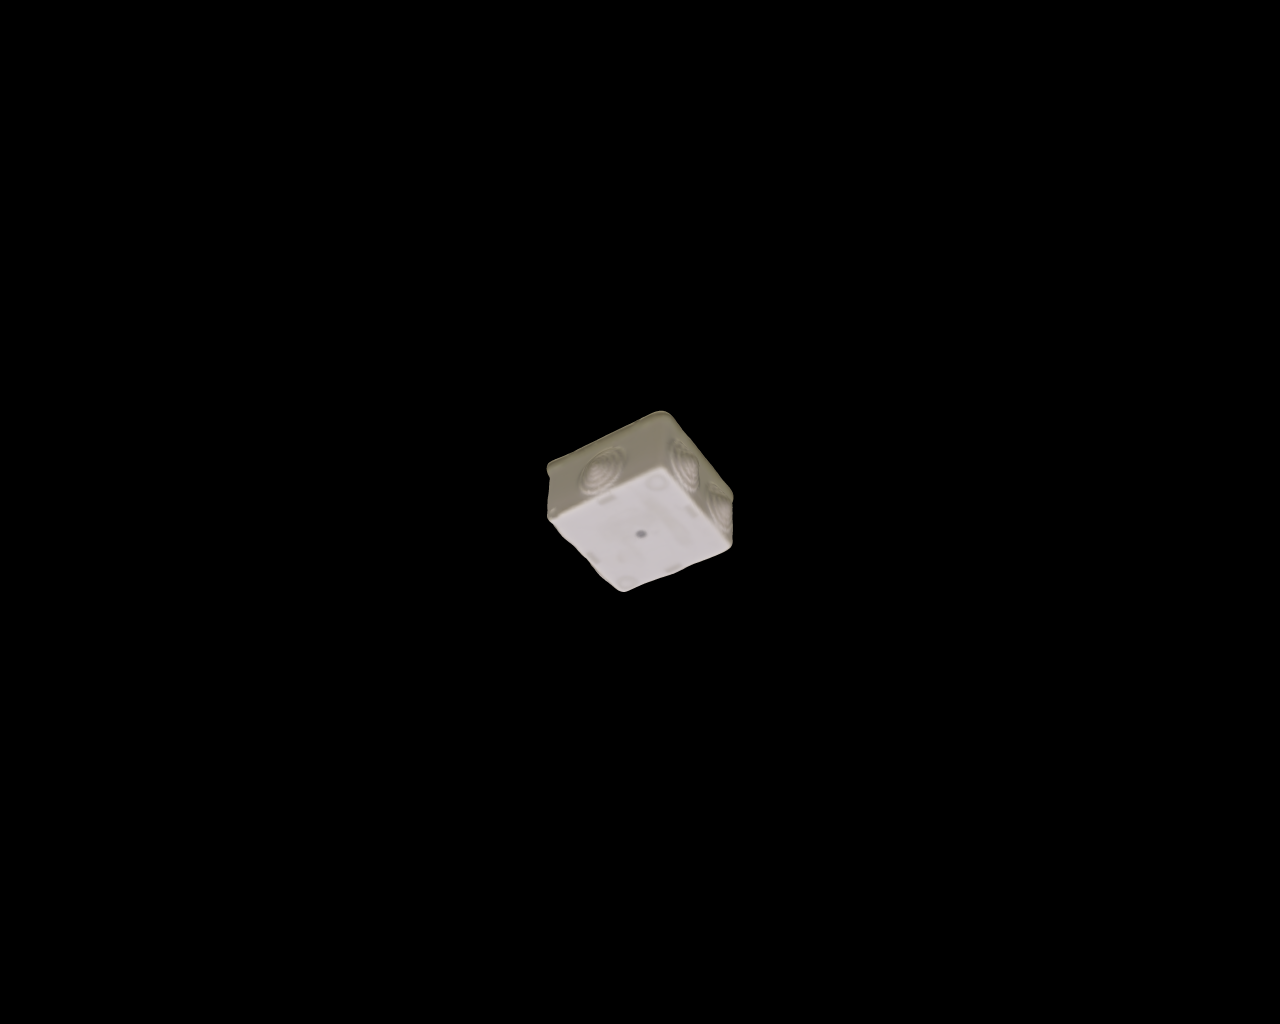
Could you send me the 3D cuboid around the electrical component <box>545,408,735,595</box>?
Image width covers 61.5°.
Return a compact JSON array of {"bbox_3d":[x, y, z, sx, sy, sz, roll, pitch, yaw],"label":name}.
[{"bbox_3d":[0.001,-0.003,0.650,0.099,0.048,0.099,-24,-50,22],"label":"electrical component"}]
